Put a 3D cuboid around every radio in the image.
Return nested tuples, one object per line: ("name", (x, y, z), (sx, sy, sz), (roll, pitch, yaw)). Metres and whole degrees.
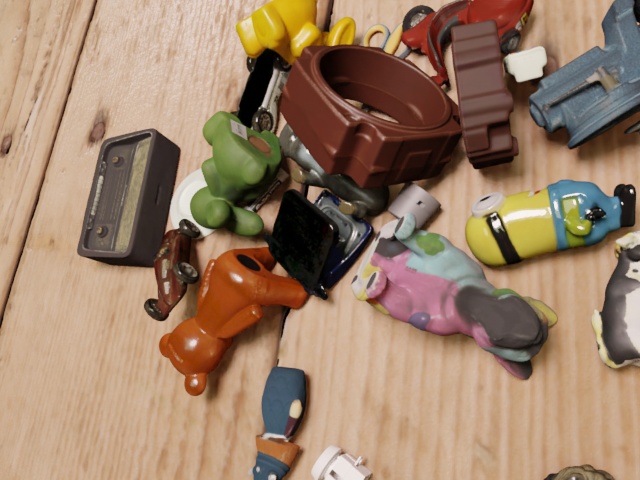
("radio", (-0.329, -0.070, 0.925), (0.131, 0.073, 0.229), (-2, 70, 25))

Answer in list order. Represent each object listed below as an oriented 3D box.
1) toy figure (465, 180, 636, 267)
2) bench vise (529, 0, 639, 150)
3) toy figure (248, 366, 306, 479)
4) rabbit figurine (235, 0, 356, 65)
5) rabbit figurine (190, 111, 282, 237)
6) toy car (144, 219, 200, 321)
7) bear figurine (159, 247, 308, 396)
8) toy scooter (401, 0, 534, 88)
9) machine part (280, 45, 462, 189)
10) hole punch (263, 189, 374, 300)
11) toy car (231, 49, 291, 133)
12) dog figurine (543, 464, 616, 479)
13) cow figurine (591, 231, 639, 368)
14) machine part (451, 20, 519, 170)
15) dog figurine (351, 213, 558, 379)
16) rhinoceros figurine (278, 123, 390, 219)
("toy figure", (0.258, -0.020, 0.615), (0.180, 0.082, 0.089), (-6, 68, 22))
("bench vise", (0.369, -0.150, 0.592), (0.224, 0.129, 0.240), (-30, 81, 3))
("toy figure", (-0.051, 0.240, 0.682), (0.058, 0.064, 0.154), (11, 79, -10))
("rabbit figurine", (-0.025, -0.288, 0.827), (0.162, 0.173, 0.122), (-37, 18, -29))
("rabbit figurine", (-0.129, -0.073, 0.801), (0.170, 0.121, 0.159), (-50, 44, 29))
("toy car", (-0.221, 0.039, 0.796), (0.089, 0.053, 0.202), (-46, 25, 14))
("bear figurine", (-0.128, 0.111, 0.752), (0.120, 0.132, 0.195), (40, 110, 33))
("toy scooter", (0.199, -0.275, 0.742), (0.184, 0.075, 0.135), (-5, 69, 28))
("machine part", (0.068, -0.166, 0.691), (0.202, 0.201, 0.087), (55, 142, 31))
("hole punch", (-0.002, -0.002, 0.743), (0.142, 0.092, 0.115), (41, 123, 29))
("toy car", (-0.096, -0.239, 0.886), (0.074, 0.056, 0.201), (6, 73, 35))
("dog figurine", (0.207, 0.316, 0.515), (0.172, 0.121, 0.190), (-4, 56, 21))
("cow figurine", (0.336, 0.050, 0.559), (0.098, 0.068, 0.167), (-4, 69, 31))
("machine part", (0.198, -0.171, 0.645), (0.056, 0.179, 0.179), (-8, 68, 20))
("dog figurine", (0.156, 0.071, 0.625), (0.219, 0.191, 0.108), (30, 82, -2))
("rhinoceros figurine", (0.017, -0.106, 0.750), (0.190, 0.112, 0.073), (38, 114, 19))
